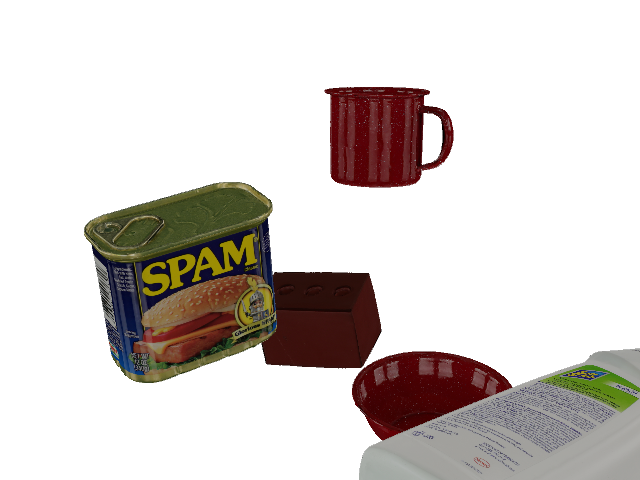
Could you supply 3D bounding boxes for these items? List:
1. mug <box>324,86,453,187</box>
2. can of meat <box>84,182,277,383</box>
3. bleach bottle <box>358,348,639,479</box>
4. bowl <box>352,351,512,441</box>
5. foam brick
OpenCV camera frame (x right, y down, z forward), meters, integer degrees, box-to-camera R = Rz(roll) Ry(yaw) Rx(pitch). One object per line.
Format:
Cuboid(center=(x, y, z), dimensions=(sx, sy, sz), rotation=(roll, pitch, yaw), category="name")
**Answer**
Cuboid(center=(0.061, -0.091, 0.941), dimensions=(0.117, 0.081, 0.093), rotation=(5, 13, 22), category="mug")
Cuboid(center=(-0.075, 0.023, 0.605), dimensions=(0.101, 0.084, 0.058), rotation=(-18, 30, -25), category="can of meat")
Cuboid(center=(0.144, 0.112, 0.590), dimensions=(0.250, 0.068, 0.103), rotation=(-16, 25, -36), category="bleach bottle")
Cuboid(center=(0.111, 0.172, 1.060), dimensions=(0.162, 0.055, 0.162), rotation=(0, 24, 0), category="bowl")
Cuboid(center=(-0.002, 0.058, 0.782), dimensions=(0.078, 0.051, 0.053), rotation=(0, 27, 20), category="foam brick")
